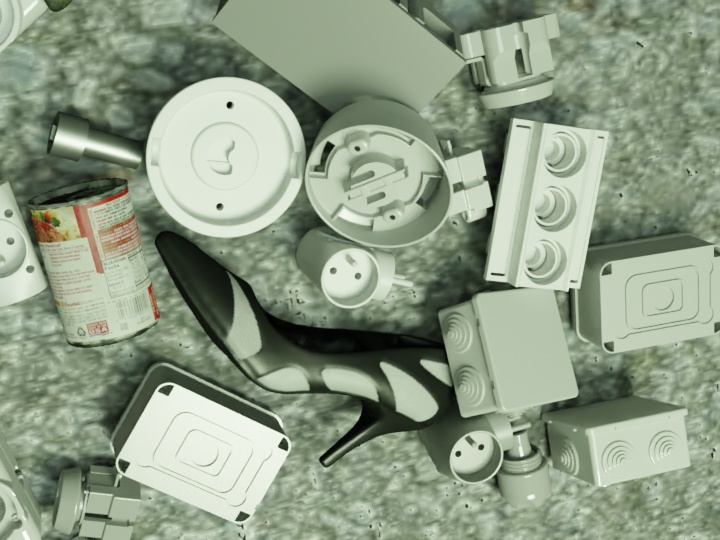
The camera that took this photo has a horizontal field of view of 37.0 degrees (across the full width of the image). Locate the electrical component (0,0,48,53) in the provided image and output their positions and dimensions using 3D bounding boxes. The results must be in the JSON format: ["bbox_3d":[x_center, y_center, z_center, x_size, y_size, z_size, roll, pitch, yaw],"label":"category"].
[{"bbox_3d":[-0.245,-0.163,0.687,0.095,0.059,0.053,-44,110,-3],"label":"electrical component"}]

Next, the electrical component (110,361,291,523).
[{"bbox_3d":[-0.118,0.125,0.792,0.113,0.057,0.078,29,94,-20],"label":"electrical component"}]

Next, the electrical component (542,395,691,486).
[{"bbox_3d":[0.207,0.137,0.868,0.100,0.100,0.048,-9,92,-14],"label":"electrical component"}]

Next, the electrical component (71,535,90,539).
[{"bbox_3d":[-0.182,0.236,0.789,0.077,0.079,0.043,44,64,-20],"label":"electrical component"}]

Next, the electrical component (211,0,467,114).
[{"bbox_3d":[-0.013,-0.168,0.742,0.150,0.061,0.089,35,118,-20],"label":"electrical component"}]

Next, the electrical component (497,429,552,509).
[{"bbox_3d":[0.132,0.160,0.880,0.043,0.043,0.062,-14,105,-13],"label":"electrical component"}]

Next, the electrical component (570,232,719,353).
[{"bbox_3d":[0.230,0.016,0.867,0.113,0.057,0.078,-9,105,-14],"label":"electrical component"}]

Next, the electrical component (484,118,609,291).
[{"bbox_3d":[0.136,-0.051,0.821,0.079,0.063,0.121,5,101,-17],"label":"electrical component"}]

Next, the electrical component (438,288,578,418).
[{"bbox_3d":[0.112,0.063,0.819,0.100,0.048,0.099,-4,78,-41],"label":"electrical component"}]

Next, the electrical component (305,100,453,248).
[{"bbox_3d":[0.012,-0.065,0.733,0.099,0.064,0.099,0,124,0],"label":"electrical component"}]

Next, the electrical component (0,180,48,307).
[{"bbox_3d":[-0.263,-0.012,0.725,0.079,0.044,0.077,-20,107,-11],"label":"electrical component"}]

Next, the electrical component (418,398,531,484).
[{"bbox_3d":[0.094,0.128,0.843,0.079,0.077,0.044,-14,106,-13],"label":"electrical component"}]

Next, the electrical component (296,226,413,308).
[{"bbox_3d":[0.000,0.000,0.786,0.079,0.077,0.044,12,100,-19],"label":"electrical component"}]

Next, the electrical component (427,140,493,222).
[{"bbox_3d":[0.063,-0.063,0.807,0.055,0.048,0.066,-20,107,-19],"label":"electrical component"}]

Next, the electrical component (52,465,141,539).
[{"bbox_3d":[-0.193,0.170,0.785,0.055,0.048,0.066,11,116,-19],"label":"electrical component"}]

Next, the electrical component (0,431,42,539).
[{"bbox_3d":[-0.265,0.162,0.757,0.054,0.059,0.095,-24,108,-9],"label":"electrical component"}]

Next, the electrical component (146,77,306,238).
[{"bbox_3d":[-0.097,-0.081,0.748,0.108,0.060,0.108,-4,104,-15],"label":"electrical component"}]

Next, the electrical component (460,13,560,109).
[{"bbox_3d":[0.111,-0.153,0.794,0.078,0.058,0.057,-16,104,-13],"label":"electrical component"}]
